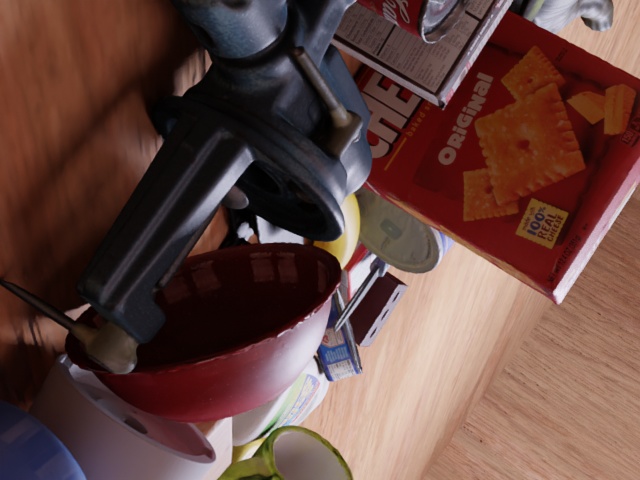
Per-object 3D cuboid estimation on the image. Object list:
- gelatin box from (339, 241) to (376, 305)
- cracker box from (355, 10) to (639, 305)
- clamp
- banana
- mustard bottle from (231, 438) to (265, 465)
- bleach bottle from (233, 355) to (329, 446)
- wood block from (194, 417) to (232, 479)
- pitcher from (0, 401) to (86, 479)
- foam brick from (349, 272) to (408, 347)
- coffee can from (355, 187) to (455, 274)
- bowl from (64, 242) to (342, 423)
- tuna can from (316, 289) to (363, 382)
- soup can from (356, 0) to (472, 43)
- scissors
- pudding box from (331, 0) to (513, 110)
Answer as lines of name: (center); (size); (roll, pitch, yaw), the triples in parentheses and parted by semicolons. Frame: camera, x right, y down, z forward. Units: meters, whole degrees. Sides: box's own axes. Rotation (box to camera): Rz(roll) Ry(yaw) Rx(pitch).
gelatin box: (0.037, 0.016, 1.026); (0.073, 0.030, 0.089); (-52, 162, -20)
cracker box: (0.128, -0.078, 0.790); (0.164, 0.214, 0.072); (-56, 161, -2)
clamp: (-0.048, 0.002, 0.756); (0.120, 0.039, 0.171); (-57, 168, 21)
banana: (0.005, -0.010, 0.879); (0.069, 0.037, 0.198); (-50, 162, -24)
mustard bottle: (-0.098, 0.218, 0.971); (0.191, 0.058, 0.096); (-25, 143, -59)
bleach bottle: (-0.035, 0.131, 0.983); (0.102, 0.068, 0.250); (-57, 165, 3)
wood block: (-0.156, 0.175, 0.685); (0.205, 0.091, 0.090); (-46, 160, -30)
pitcher: (-0.222, 0.179, 0.481); (0.242, 0.149, 0.145); (-40, 142, -50)
foam brick: (0.047, 0.064, 1.099); (0.078, 0.051, 0.053); (-58, 163, 5)
coffee can: (0.101, -0.054, 0.950); (0.140, 0.103, 0.103); (-47, 161, -28)
bowl: (-0.060, 0.058, 0.612); (0.161, 0.162, 0.055); (-38, 120, -47)
tuna can: (0.012, 0.088, 0.994); (0.034, 0.086, 0.086); (-17, 161, 3)
soup can: (0.033, -0.160, 0.575); (0.068, 0.102, 0.068); (-49, 161, -23)
scissors: (0.064, 0.004, 0.991); (0.201, 0.016, 0.096); (-40, 149, -57)
pudding box: (0.048, -0.144, 0.628); (0.090, 0.113, 0.039); (-58, 166, 6)
